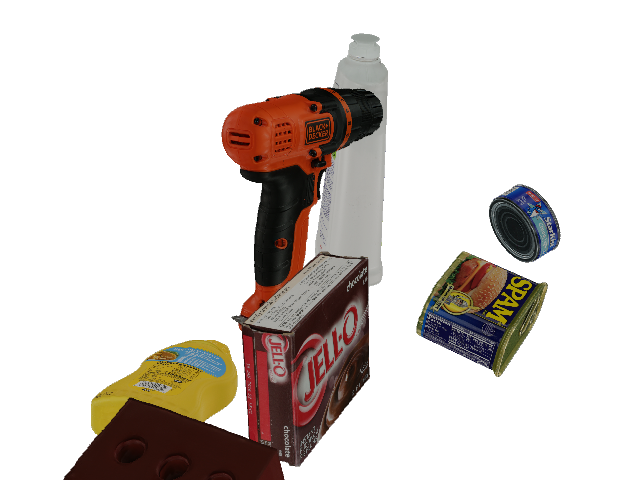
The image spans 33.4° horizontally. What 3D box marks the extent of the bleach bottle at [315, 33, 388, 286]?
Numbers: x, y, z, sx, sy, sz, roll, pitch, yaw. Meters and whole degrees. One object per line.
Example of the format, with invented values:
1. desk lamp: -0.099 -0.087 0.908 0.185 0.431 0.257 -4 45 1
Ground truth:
1. bleach bottle: 0.037 -0.084 1.094 0.068 0.251 0.102 0 28 -9

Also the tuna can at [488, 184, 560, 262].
1. tuna can: 0.232 -0.019 1.221 0.033 0.086 0.086 -29 11 -20

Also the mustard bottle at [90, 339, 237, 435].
1. mustard bottle: -0.134 0.141 1.031 0.096 0.058 0.191 9 19 18

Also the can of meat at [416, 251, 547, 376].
1. can of meat: 0.146 0.063 0.967 0.084 0.057 0.102 24 42 20

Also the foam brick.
1. foam brick: -0.060 0.113 0.457 0.078 0.051 0.053 14 42 23

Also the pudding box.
1. pudding box: -0.006 0.069 0.653 0.039 0.090 0.113 9 26 21

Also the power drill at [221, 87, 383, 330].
1. power drill: -0.009 -0.026 0.840 0.057 0.188 0.184 9 17 34
